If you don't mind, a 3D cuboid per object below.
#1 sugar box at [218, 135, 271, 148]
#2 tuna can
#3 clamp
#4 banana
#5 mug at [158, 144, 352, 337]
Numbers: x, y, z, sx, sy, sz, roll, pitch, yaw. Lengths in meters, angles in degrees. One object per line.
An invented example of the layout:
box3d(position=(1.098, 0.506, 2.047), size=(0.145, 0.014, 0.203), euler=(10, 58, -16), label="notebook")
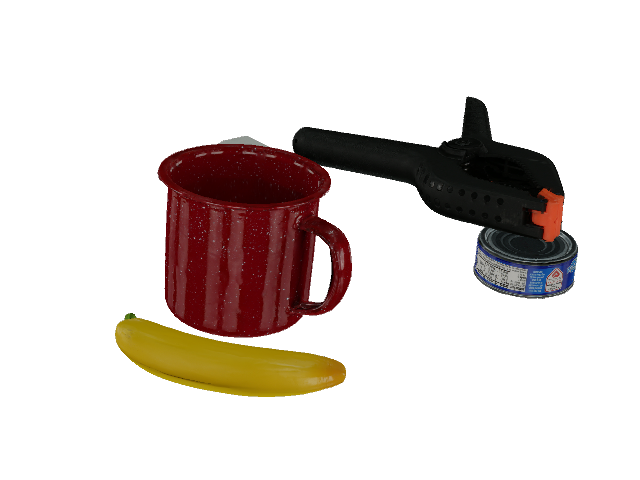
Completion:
box3d(position=(-0.073, -0.016, 1.153), size=(0.048, 0.176, 0.093), euler=(-17, 29, -32), label="sugar box")
box3d(position=(0.175, 0.014, 0.908), size=(0.086, 0.034, 0.086), euler=(2, 26, -1), label="tuna can")
box3d(position=(0.085, -0.050, 0.730), size=(0.164, 0.036, 0.210), euler=(-11, 28, -18), label="clamp")
box3d(position=(-0.082, 0.086, 0.803), size=(0.198, 0.037, 0.069), euler=(13, 29, 22), label="banana")
box3d(position=(-0.034, 0.004, 0.582), size=(0.117, 0.081, 0.093), euler=(19, 27, 27), label="mug")
